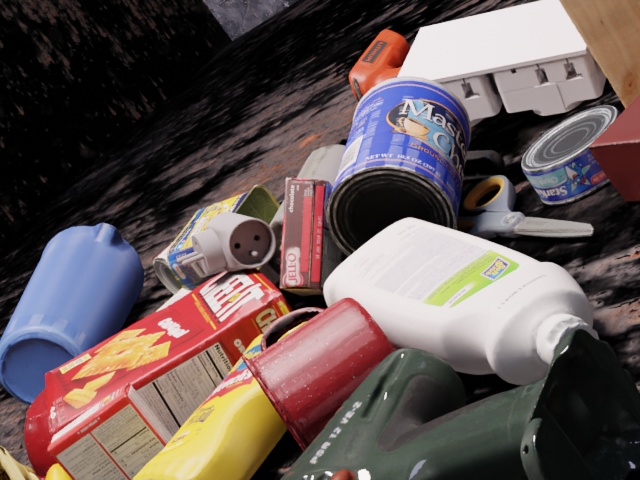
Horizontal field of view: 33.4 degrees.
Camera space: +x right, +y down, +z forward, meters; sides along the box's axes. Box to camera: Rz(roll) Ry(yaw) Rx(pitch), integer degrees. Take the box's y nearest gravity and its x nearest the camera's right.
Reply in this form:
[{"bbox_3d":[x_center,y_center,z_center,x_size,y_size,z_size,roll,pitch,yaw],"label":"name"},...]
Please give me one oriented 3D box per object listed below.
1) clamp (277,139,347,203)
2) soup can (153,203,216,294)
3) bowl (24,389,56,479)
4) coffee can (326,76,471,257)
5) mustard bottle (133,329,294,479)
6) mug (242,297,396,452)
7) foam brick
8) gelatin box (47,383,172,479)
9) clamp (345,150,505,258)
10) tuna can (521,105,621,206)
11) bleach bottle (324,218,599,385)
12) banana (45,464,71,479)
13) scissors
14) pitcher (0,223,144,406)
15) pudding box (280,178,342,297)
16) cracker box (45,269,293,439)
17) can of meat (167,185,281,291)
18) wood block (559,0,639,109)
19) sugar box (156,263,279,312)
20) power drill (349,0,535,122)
[{"bbox_3d":[-0.012,-0.055,1.218,0.171,0.039,0.120,-35,14,7],"label":"clamp"},{"bbox_3d":[-0.134,0.015,1.228,0.102,0.068,0.069,-45,18,-26],"label":"soup can"},{"bbox_3d":[-0.236,0.163,1.051,0.162,0.055,0.162,-34,16,11],"label":"bowl"},{"bbox_3d":[0.067,-0.056,0.873,0.103,0.102,0.140,-27,27,30],"label":"coffee can"},{"bbox_3d":[-0.052,0.123,0.771,0.096,0.058,0.191,-29,15,52],"label":"mustard bottle"},{"bbox_3d":[0.003,0.085,0.694,0.081,0.093,0.117,-34,39,-7],"label":"mug"},{"bbox_3d":[0.233,-0.068,0.721,0.078,0.051,0.053,-43,19,-19],"label":"foam brick"},{"bbox_3d":[-0.147,0.164,0.800,0.073,0.089,0.030,-35,13,4],"label":"gelatin box"},{"bbox_3d":[0.099,-0.067,1.024,0.165,0.036,0.210,-29,21,19],"label":"clamp"},{"bbox_3d":[0.198,-0.066,0.818,0.086,0.033,0.086,-34,16,11],"label":"tuna can"},{"bbox_3d":[0.091,0.046,0.687,0.102,0.068,0.251,-40,19,-9],"label":"bleach bottle"},{"bbox_3d":[-0.198,0.229,0.767,0.037,0.069,0.197,-41,8,17],"label":"banana"},{"bbox_3d":[0.154,-0.024,0.821,0.202,0.016,0.096,-13,34,56],"label":"scissors"},{"bbox_3d":[-0.298,0.099,1.261,0.145,0.149,0.242,-17,23,11],"label":"pitcher"},{"bbox_3d":[-0.006,0.001,0.891,0.039,0.090,0.113,3,-6,11],"label":"pudding box"},{"bbox_3d":[-0.125,0.106,0.904,0.213,0.072,0.164,-31,15,-8],"label":"cracker box"},{"bbox_3d":[-0.093,0.000,1.051,0.084,0.057,0.102,-18,26,36],"label":"can of meat"},{"bbox_3d":[0.235,-0.205,0.818,0.090,0.206,0.090,-27,18,30],"label":"wood block"},{"bbox_3d":[-0.103,0.056,1.090,0.176,0.048,0.093,-40,18,-24],"label":"sugar box"},{"bbox_3d":[0.139,-0.200,1.177,0.188,0.057,0.184,4,45,39],"label":"power drill"}]
